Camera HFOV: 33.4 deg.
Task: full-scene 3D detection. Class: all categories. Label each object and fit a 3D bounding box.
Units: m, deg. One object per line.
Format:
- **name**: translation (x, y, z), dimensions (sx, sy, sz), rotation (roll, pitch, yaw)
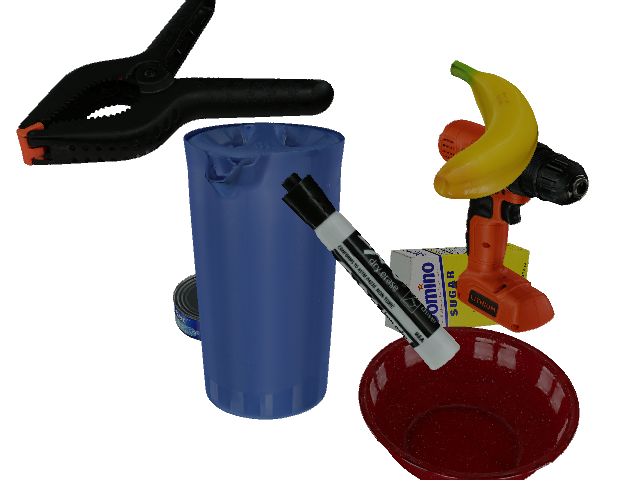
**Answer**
- **power drill**: translation (0.183, -0.012, 1.010), dimensions (0.057, 0.188, 0.185), rotation (-16, 26, -25)
- **clamp**: translation (-0.107, -0.100, 0.742), dimensions (0.209, 0.036, 0.165), rotation (-34, 53, -29)
- **banana**: translation (0.120, -0.074, 0.758), dimensions (0.069, 0.037, 0.197), rotation (8, 31, 6)
- **pitcher**: translation (-0.042, 0.020, 0.922), dimensions (0.149, 0.243, 0.145), rotation (-6, 18, -21)
- **tuna can**: translation (-0.119, 0.073, 1.176), dimensions (0.086, 0.034, 0.086), rotation (1, 36, -1)
- **bowl**: translation (0.108, 0.135, 0.799), dimensions (0.162, 0.055, 0.162), rotation (0, 36, 0)
- **sugar box**: translation (0.162, 0.055, 1.250), dimensions (0.175, 0.093, 0.048), rotation (-4, 14, -33)
- **marker**: translation (0.024, 0.014, 0.535), dimensions (0.020, 0.121, 0.020), rotation (-41, 0, 0)
